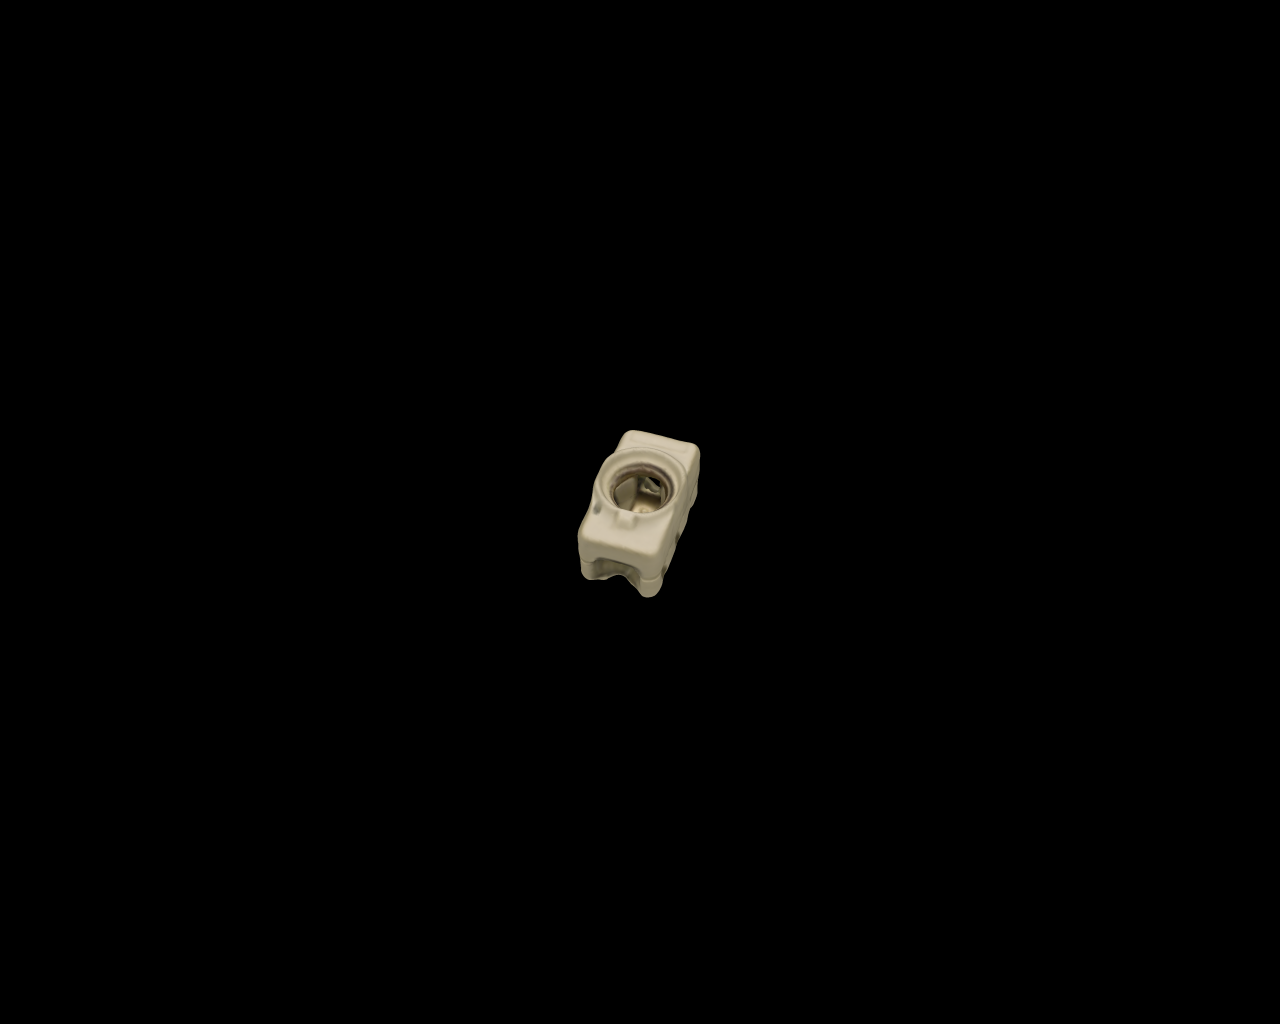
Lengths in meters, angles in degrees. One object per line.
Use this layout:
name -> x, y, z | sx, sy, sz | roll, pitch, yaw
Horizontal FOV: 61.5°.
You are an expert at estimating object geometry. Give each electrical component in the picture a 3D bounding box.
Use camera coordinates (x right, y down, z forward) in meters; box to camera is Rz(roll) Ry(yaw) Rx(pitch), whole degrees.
electrical component -> 0.001, -0.003, 0.650 | 0.050, 0.090, 0.055 | 15, -36, 11
